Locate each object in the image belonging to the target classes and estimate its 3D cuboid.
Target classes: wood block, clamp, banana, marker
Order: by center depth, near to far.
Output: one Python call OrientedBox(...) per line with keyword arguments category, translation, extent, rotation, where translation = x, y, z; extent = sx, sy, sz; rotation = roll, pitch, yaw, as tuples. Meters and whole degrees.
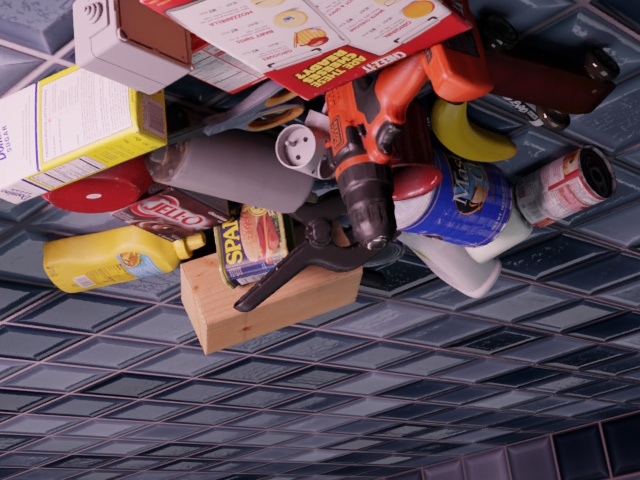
OrientedBox(category="marker", translation=(0.201, -0.144, 1.088), extent=(0.020, 0.020, 0.121), rotation=(-19, 156, 28))
OrientedBox(category="banana", translation=(0.157, -0.117, 1.119), extent=(0.070, 0.037, 0.197), rotation=(-14, 158, 16))
OrientedBox(category="clamp", translation=(-0.008, 0.001, 1.197), extent=(0.209, 0.164, 0.036), rotation=(3, -176, -17))
OrientedBox(category="wood block", translation=(-0.061, 0.055, 1.329), extent=(0.205, 0.090, 0.091), rotation=(-19, 152, -17))
OrientedBox(category="clamp", translation=(0.022, 0.042, 1.485), extent=(0.120, 0.039, 0.171), rotation=(-12, 159, 9))

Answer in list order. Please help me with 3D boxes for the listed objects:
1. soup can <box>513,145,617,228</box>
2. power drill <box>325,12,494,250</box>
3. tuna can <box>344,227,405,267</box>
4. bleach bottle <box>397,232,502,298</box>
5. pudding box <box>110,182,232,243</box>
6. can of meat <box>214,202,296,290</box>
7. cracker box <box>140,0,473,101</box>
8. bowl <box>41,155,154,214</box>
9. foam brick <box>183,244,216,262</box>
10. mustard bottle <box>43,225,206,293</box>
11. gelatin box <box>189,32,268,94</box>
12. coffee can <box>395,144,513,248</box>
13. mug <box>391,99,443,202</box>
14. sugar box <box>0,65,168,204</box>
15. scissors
OrientedBox(category="soup can", translation=(0.289, -0.062, 1.267), extent=(0.068, 0.068, 0.102), rotation=(10, 153, -39))
OrientedBox(category="power drill", translation=(0.071, -0.107, 0.937), extent=(0.057, 0.184, 0.188), rotation=(10, 144, -31))
OrientedBox(category="tuna can", translation=(0.067, 0.006, 1.415), extent=(0.086, 0.034, 0.086), rotation=(-7, 159, -3))
OrientedBox(category="bleach bottle", translation=(0.143, -0.001, 1.340), extent=(0.103, 0.068, 0.250), rotation=(33, 180, 31))
OrientedBox(category="pudding box", translation=(-0.168, -0.040, 1.203), extent=(0.090, 0.039, 0.113), rotation=(-19, 156, 27))
OrientedBox(category="can of meat", translation=(-0.075, -0.001, 1.252), extent=(0.084, 0.102, 0.057), rotation=(-13, 158, 10))
OrientedBox(category="cracker box", translation=(-0.008, -0.196, 0.808), extent=(0.164, 0.072, 0.213), rotation=(-19, 157, 30))
OrientedBox(category="bowl", translation=(-0.230, -0.069, 1.084), extent=(0.162, 0.055, 0.162), rotation=(-6, 160, -2))
OrientedBox(category="foam brick", translation=(-0.147, 0.043, 1.411), extent=(0.052, 0.051, 0.078), rotation=(2, 157, -24))
OrientedBox(category="mustard bottle", translation=(-0.232, 0.016, 1.302), extent=(0.192, 0.058, 0.096), rotation=(-11, 154, 10))
OrientedBox(category="gelatin box", translation=(-0.078, -0.164, 0.925), extent=(0.073, 0.030, 0.089), rotation=(-20, 157, 32))
OrientedBox(category="coffee can", translation=(0.132, -0.051, 1.190), extent=(0.140, 0.103, 0.103), rotation=(12, 151, -43))
OrientedBox(category="mug", translation=(0.070, -0.097, 1.077), extent=(0.093, 0.081, 0.117), rotation=(-12, 159, 11))
OrientedBox(category="sugar box", translation=(-0.219, -0.102, 0.948), extent=(0.176, 0.093, 0.048), rotation=(-18, 155, 28))
OrientedBox(category="scissors", translation=(-0.084, -0.118, 0.977), extent=(0.201, 0.016, 0.096), rotation=(-16, 160, -42))
